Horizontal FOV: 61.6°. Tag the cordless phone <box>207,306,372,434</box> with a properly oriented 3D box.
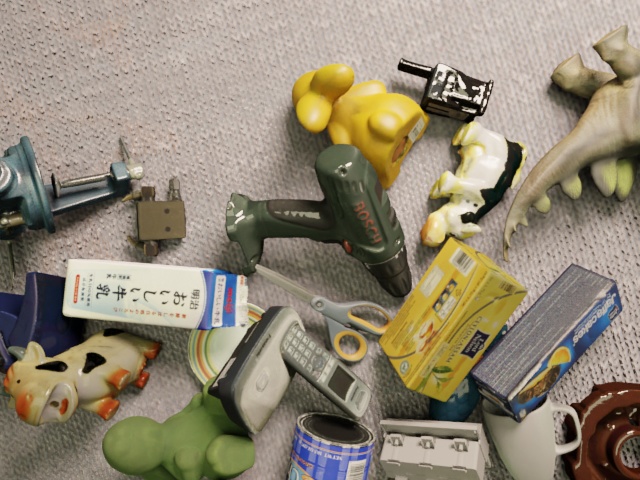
[{"bbox_3d":[-0.028,0.185,0.658,0.184,0.089,0.146,40,49,-9],"label":"cordless phone"}]

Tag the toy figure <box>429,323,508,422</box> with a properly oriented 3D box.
[{"bbox_3d":[0.188,0.163,0.683,0.058,0.064,0.154,28,101,26],"label":"toy figure"}]

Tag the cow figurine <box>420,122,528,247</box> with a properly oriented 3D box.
[{"bbox_3d":[0.194,-0.059,0.686,0.098,0.068,0.167,22,93,-3],"label":"cow figurine"}]

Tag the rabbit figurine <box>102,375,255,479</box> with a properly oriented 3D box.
[{"bbox_3d":[-0.184,0.247,0.676,0.170,0.159,0.121,5,57,-23],"label":"rabbit figurine"}]

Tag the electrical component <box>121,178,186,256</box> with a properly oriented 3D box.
[{"bbox_3d":[-0.223,-0.029,0.728,0.078,0.045,0.102,-10,93,-24],"label":"electrical component"}]

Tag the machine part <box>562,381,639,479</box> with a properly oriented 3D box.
[{"bbox_3d":[0.397,0.265,0.678,0.179,0.056,0.179,0,90,5],"label":"machine part"}]

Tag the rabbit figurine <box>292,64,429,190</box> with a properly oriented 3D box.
[{"bbox_3d":[0.029,-0.152,0.667,0.173,0.162,0.122,37,106,20],"label":"rabbit figurine"}]

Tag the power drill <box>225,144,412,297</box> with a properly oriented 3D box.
[{"bbox_3d":[-0.001,-0.002,0.667,0.207,0.086,0.231,-2,132,20],"label":"power drill"}]

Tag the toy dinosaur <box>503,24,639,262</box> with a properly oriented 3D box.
[{"bbox_3d":[0.382,-0.156,0.645,0.471,0.105,0.198,-33,89,1],"label":"toy dinosaur"}]

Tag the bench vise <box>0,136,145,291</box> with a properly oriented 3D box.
[{"bbox_3d":[-0.349,-0.054,0.687,0.240,0.223,0.129,-18,71,-27],"label":"bench vise"}]

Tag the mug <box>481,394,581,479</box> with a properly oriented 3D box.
[{"bbox_3d":[0.269,0.245,0.674,0.110,0.081,0.107,-12,101,20],"label":"mug"}]

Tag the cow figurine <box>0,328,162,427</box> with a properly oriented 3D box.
[{"bbox_3d":[-0.294,0.161,0.658,0.127,0.195,0.085,21,102,5],"label":"cow figurine"}]

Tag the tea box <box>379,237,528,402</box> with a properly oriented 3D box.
[{"bbox_3d":[0.155,0.095,0.650,0.068,0.098,0.169,24,108,-25],"label":"tea box"}]

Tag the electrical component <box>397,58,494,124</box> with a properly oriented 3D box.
[{"bbox_3d":[0.152,-0.190,0.681,0.119,0.075,0.047,17,91,-1],"label":"electrical component"}]

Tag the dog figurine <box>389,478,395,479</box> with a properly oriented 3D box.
[{"bbox_3d":[0.127,0.368,0.632,0.172,0.190,0.121,-41,88,5],"label":"dog figurine"}]

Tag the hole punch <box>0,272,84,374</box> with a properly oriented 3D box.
[{"bbox_3d":[-0.363,0.105,0.699,0.092,0.142,0.116,-25,77,0],"label":"hole punch"}]

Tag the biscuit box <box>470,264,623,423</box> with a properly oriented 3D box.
[{"bbox_3d":[0.276,0.120,0.649,0.203,0.063,0.059,-42,127,-11],"label":"biscuit box"}]
